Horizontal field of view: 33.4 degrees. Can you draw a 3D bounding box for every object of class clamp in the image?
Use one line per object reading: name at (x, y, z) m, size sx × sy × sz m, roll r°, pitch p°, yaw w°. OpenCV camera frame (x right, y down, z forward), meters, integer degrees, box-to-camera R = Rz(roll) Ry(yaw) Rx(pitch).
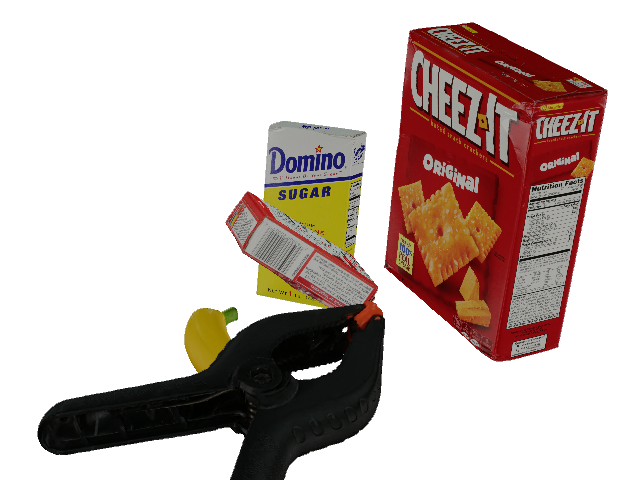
clamp at (-0.024, 0.081, 0.475) m, size 0.171 × 0.039 × 0.120 m, roll -25°, pitch 49°, yaw -30°

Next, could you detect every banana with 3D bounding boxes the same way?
banana at (-0.064, 0.100, 0.853) m, size 0.069 × 0.037 × 0.198 m, roll -9°, pitch 30°, yaw -24°

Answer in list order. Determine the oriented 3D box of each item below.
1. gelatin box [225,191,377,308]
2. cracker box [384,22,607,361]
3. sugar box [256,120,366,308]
gelatin box at (-0.013, 0.010, 0.674) m, size 0.089 × 0.030 × 0.073 m, roll 33°, pitch 6°, yaw -19°
cracker box at (0.123, -0.039, 0.820) m, size 0.072 × 0.214 × 0.164 m, roll -12°, pitch 32°, yaw -26°
sugar box at (-0.010, -0.026, 1.065) m, size 0.093 × 0.176 × 0.048 m, roll 9°, pitch 16°, yaw 20°
